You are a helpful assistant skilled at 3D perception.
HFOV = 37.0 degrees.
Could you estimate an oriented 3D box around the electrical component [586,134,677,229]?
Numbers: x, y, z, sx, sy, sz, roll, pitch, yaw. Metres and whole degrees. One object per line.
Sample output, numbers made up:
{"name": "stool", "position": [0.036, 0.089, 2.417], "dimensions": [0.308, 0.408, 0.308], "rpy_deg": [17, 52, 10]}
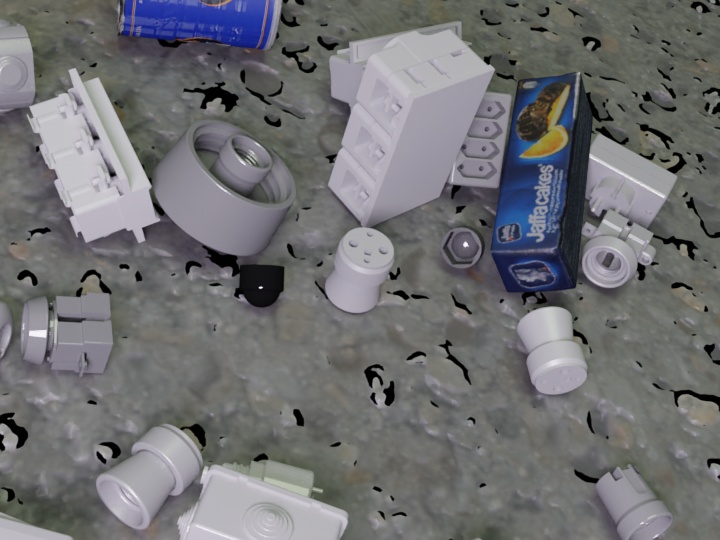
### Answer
{"name": "electrical component", "position": [0.233, -0.070, 0.980], "dimensions": [0.083, 0.047, 0.075], "rpy_deg": [31, 48, 9]}

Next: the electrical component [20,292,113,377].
{"name": "electrical component", "position": [-0.204, 0.043, 0.747], "dimensions": [0.055, 0.048, 0.066], "rpy_deg": [5, 49, -24]}

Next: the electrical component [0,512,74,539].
{"name": "electrical component", "position": [-0.205, 0.178, 0.619], "dimensions": [0.096, 0.061, 0.061], "rpy_deg": [16, 48, -4]}

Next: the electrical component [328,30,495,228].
{"name": "electrical component", "position": [0.037, -0.117, 0.888], "dimensions": [0.089, 0.150, 0.061], "rpy_deg": [-25, 62, -33]}

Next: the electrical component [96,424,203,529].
{"name": "electrical component", "position": [-0.135, 0.132, 0.692], "dimensions": [0.045, 0.045, 0.055], "rpy_deg": [35, 49, 13]}

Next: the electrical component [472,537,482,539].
{"name": "electrical component", "position": [0.079, 0.225, 0.669], "dimensions": [0.061, 0.061, 0.096], "rpy_deg": [-25, 62, -33]}

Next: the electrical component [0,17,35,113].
{"name": "electrical component", "position": [-0.300, -0.166, 0.871], "dimensions": [0.051, 0.080, 0.080], "rpy_deg": [-12, 55, -32]}

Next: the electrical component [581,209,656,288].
{"name": "electrical component", "position": [0.220, -0.016, 0.932], "dimensions": [0.066, 0.048, 0.055], "rpy_deg": [31, 41, 9]}

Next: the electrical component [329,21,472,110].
{"name": "electrical component", "position": [0.037, -0.184, 0.999], "dimensions": [0.121, 0.078, 0.063], "rpy_deg": [-18, 29, -29]}

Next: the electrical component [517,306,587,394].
{"name": "electrical component", "position": [0.151, 0.063, 0.842], "dimensions": [0.045, 0.045, 0.055], "rpy_deg": [3, 50, -16]}

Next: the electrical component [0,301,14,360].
{"name": "electrical component", "position": [-0.271, 0.038, 0.730], "dimensions": [0.062, 0.048, 0.048], "rpy_deg": [16, 47, 5]}

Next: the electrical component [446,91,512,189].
{"name": "electrical component", "position": [0.097, -0.121, 0.969], "dimensions": [0.047, 0.083, 0.076], "rpy_deg": [4, 12, -15]}

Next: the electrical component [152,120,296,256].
{"name": "electrical component", "position": [-0.100, -0.071, 0.840], "dimensions": [0.108, 0.060, 0.108], "rpy_deg": [29, 32, -20]}

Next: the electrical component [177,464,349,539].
{"name": "electrical component", "position": [-0.064, 0.175, 0.643], "dimensions": [0.100, 0.099, 0.048], "rpy_deg": [20, 35, -1]}

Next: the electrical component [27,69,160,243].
{"name": "electrical component", "position": [-0.209, -0.084, 0.836], "dimensions": [0.063, 0.078, 0.121], "rpy_deg": [-22, 59, -14]}

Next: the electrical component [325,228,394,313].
{"name": "electrical component", "position": [0.000, 0.000, 0.841], "dimensions": [0.045, 0.055, 0.045], "rpy_deg": [9, 49, -10]}

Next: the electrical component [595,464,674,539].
{"name": "electrical component", "position": [0.196, 0.168, 0.771], "dimensions": [0.040, 0.040, 0.046], "rpy_deg": [-9, 48, -24]}

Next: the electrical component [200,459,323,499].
{"name": "electrical component", "position": [-0.066, 0.144, 0.707], "dimensions": [0.078, 0.040, 0.040], "rpy_deg": [16, 48, -5]}
